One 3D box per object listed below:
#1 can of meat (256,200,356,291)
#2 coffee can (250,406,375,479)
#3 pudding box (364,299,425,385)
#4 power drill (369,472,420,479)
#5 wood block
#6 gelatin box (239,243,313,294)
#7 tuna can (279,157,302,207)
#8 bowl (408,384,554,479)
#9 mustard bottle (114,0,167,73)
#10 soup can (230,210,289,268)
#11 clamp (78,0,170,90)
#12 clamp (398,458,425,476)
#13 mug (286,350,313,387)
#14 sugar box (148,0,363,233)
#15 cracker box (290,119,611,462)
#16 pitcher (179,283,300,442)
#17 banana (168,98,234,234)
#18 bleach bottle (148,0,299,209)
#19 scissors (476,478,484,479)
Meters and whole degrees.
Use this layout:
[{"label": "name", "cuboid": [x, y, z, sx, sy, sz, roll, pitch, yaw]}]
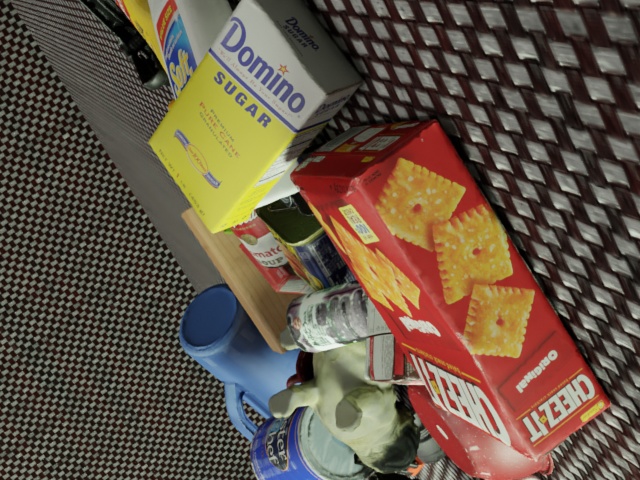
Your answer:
[{"label": "can of meat", "cuboid": [-0.007, 0.001, 1.026, 0.102, 0.057, 0.084, 42, 165, 54]}, {"label": "coffee can", "cuboid": [-0.006, 0.232, 1.200, 0.103, 0.102, 0.141, 55, 147, 1]}, {"label": "pudding box", "cuboid": [0.064, 0.071, 0.860, 0.113, 0.039, 0.090, 143, 130, -78]}, {"label": "power drill", "cuboid": [0.152, 0.312, 1.107, 0.184, 0.057, 0.188, 28, -177, -27]}, {"label": "wood block", "cuboid": [-0.074, 0.028, 1.300, 0.206, 0.090, 0.091, 56, 170, -5]}, {"label": "gelatin box", "cuboid": [-0.039, 0.025, 1.203, 0.073, 0.030, 0.089, 50, -161, 24]}, {"label": "tuna can", "cuboid": [-0.037, -0.074, 0.989, 0.086, 0.033, 0.086, 53, 169, 15]}, {"label": "bowl", "cuboid": [0.123, 0.147, 0.900, 0.162, 0.055, 0.162, 52, 168, 15]}, {"label": "mustard bottle", "cuboid": [-0.166, -0.232, 1.015, 0.192, 0.058, 0.096, 52, 173, 21]}, {"label": "soup can", "cuboid": [-0.063, -0.026, 1.115, 0.069, 0.068, 0.102, 42, 172, 50]}, {"label": "clamp", "cuboid": [-0.185, -0.199, 1.110, 0.164, 0.036, 0.210, 52, -174, 14]}, {"label": "clamp", "cuboid": [0.051, 0.226, 1.305, 0.172, 0.120, 0.039, 47, 146, 23]}, {"label": "mug", "cuboid": [0.018, 0.165, 1.257, 0.093, 0.117, 0.081, -100, -15, -45]}, {"label": "sugar box", "cuboid": [-0.052, -0.090, 0.759, 0.093, 0.048, 0.176, 53, 138, 10]}, {"label": "cracker box", "cuboid": [0.076, 0.027, 0.705, 0.213, 0.072, 0.164, 57, 170, -13]}, {"label": "pitcher", "cuboid": [-0.081, 0.169, 1.437, 0.242, 0.145, 0.149, 44, -170, -43]}, {"label": "banana", "cuboid": [-0.110, -0.093, 1.122, 0.197, 0.037, 0.069, 68, -160, -47]}, {"label": "bleach bottle", "cuboid": [-0.093, -0.145, 0.868, 0.103, 0.068, 0.251, -14, 98, 64]}, {"label": "scissors", "cuboid": [0.154, 0.222, 1.085, 0.202, 0.016, 0.096, 56, 171, -1]}]
